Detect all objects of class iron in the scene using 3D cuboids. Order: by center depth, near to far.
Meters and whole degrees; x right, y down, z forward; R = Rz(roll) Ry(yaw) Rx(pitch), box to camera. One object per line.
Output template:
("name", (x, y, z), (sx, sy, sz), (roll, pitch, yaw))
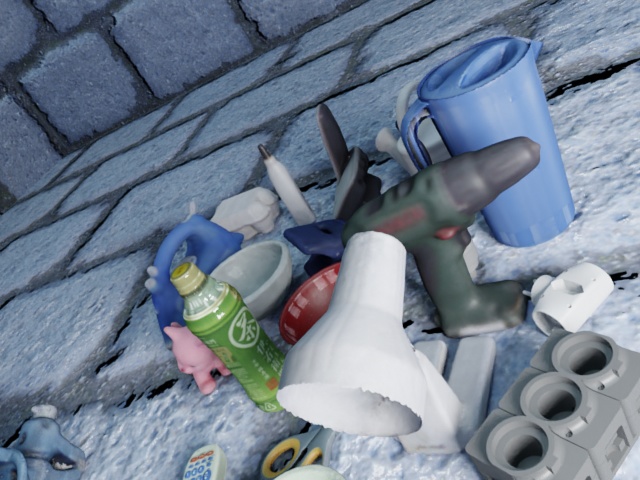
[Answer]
("iron", (-0.240, 0.053, 1.016), (0.118, 0.142, 0.258), (-13, 33, 32))

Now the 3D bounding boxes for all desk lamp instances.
("desk lamp", (0.068, 0.111, 0.534), (0.117, 0.214, 0.203), (-12, 34, 33))

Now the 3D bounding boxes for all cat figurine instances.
("cat figurine", (-0.180, 0.154, 0.820), (0.067, 0.118, 0.127), (-41, 29, -15))

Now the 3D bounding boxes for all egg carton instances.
("egg carton", (-0.154, -0.048, 1.166), (0.150, 0.069, 0.107), (-19, 31, 24))

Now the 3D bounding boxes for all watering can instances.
("watering can", (0.161, -0.147, 0.871), (0.172, 0.194, 0.101), (-14, 33, 31))

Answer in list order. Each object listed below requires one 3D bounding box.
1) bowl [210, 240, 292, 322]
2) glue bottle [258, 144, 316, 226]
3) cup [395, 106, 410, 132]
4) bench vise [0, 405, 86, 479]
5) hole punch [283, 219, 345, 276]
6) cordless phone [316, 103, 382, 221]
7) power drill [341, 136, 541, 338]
("bowl", (-0.106, 0.080, 0.908), (0.167, 0.075, 0.167), (-24, 29, 15))
("glue bottle", (-0.066, -0.105, 1.058), (0.037, 0.173, 0.078), (-30, 28, 5))
("cup", (0.197, -0.185, 1.001), (0.092, 0.095, 0.117), (-36, 28, -6))
("bench vise", (-0.427, 0.293, 0.739), (0.121, 0.220, 0.207), (-30, 28, 5))
("hole punch", (0.008, 0.003, 0.897), (0.101, 0.091, 0.108), (-37, 28, -9))
("cordless phone", (0.030, -0.135, 0.995), (0.094, 0.185, 0.147), (-24, 29, 16))
("power drill", (0.149, 0.006, 0.624), (0.229, 0.209, 0.075), (-16, 32, 28))
